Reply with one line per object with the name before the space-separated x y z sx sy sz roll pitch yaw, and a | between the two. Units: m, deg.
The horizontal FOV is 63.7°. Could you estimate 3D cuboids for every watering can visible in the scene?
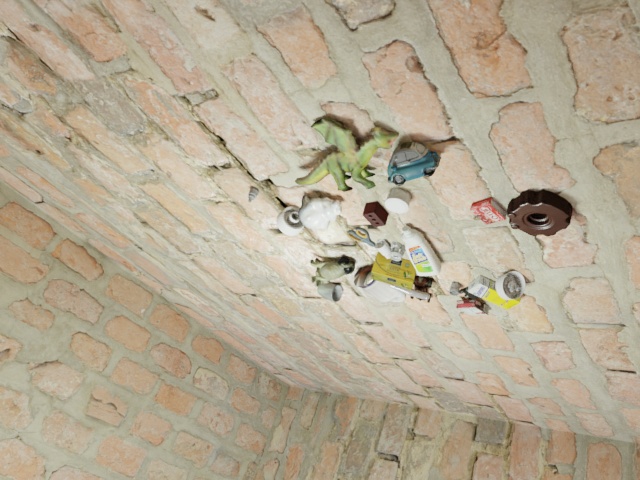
watering can | 0.280 0.193 2.144 0.222 0.106 0.345 36 156 -23

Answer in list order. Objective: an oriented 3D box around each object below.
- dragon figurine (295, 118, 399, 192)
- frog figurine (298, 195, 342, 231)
dragon figurine | 0.052 -0.271 1.583 0.409 0.125 0.238 -1 126 31
frog figurine | 0.006 -0.093 1.857 0.160 0.125 0.134 12 131 38
